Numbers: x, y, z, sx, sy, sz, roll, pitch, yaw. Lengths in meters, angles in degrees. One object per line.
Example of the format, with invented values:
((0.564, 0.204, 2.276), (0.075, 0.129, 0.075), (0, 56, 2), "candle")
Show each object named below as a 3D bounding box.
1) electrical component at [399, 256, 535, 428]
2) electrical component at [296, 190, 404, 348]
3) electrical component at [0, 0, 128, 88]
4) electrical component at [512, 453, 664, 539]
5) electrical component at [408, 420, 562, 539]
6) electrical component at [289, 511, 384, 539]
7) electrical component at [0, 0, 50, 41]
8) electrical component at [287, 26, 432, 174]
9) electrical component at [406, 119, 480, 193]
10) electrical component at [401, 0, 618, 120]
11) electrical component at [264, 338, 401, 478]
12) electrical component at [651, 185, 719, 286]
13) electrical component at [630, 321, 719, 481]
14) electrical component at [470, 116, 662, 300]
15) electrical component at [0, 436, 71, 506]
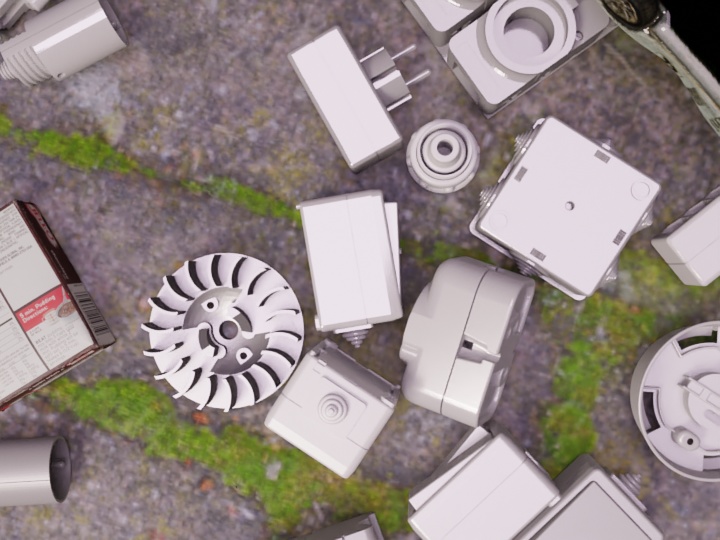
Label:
((0.064, 0.042, 0.672), (0.059, 0.054, 0.095), (20, 100, 19), "electrical component")
((0.000, 0.000, 0.680), (0.061, 0.062, 0.096), (-10, 90, 3), "electrical component")
((-0.197, -0.146, 0.698), (0.081, 0.043, 0.043), (-27, 89, 3), "electrical component")
((0.142, 0.163, 0.673), (0.096, 0.061, 0.061), (-44, 88, 2), "electrical component")
((0.069, 0.145, 0.677), (0.096, 0.062, 0.061), (-44, 88, 2), "electrical component")
((-0.024, 0.200, 0.687), (0.089, 0.050, 0.055), (-20, 89, 3), "electrical component")
((-0.243, -0.179, 0.700), (0.066, 0.048, 0.055), (39, 85, 2), "electrical component")
((0.008, -0.117, 0.686), (0.076, 0.047, 0.083), (-30, 89, 3), "electrical component")
((0.053, -0.074, 0.677), (0.048, 0.062, 0.048), (0, 90, 3), "electrical component")
((0.127, -0.195, 0.673), (0.186, 0.060, 0.105), (-36, 88, 2), "electrical component")
((-0.018, 0.087, 0.664), (0.062, 0.096, 0.061), (33, 94, 3), "electrical component")
((0.243, -0.015, 0.675), (0.083, 0.047, 0.075), (-39, 88, 2), "electrical component")
((0.217, 0.080, 0.668), (0.099, 0.064, 0.099), (0, 90, 3), "electrical component")
((0.130, -0.039, 0.680), (0.100, 0.048, 0.099), (33, 92, 2), "electrical component")
((-0.235, 0.132, 0.701), (0.081, 0.043, 0.043), (-4, 90, 3), "electrical component")
